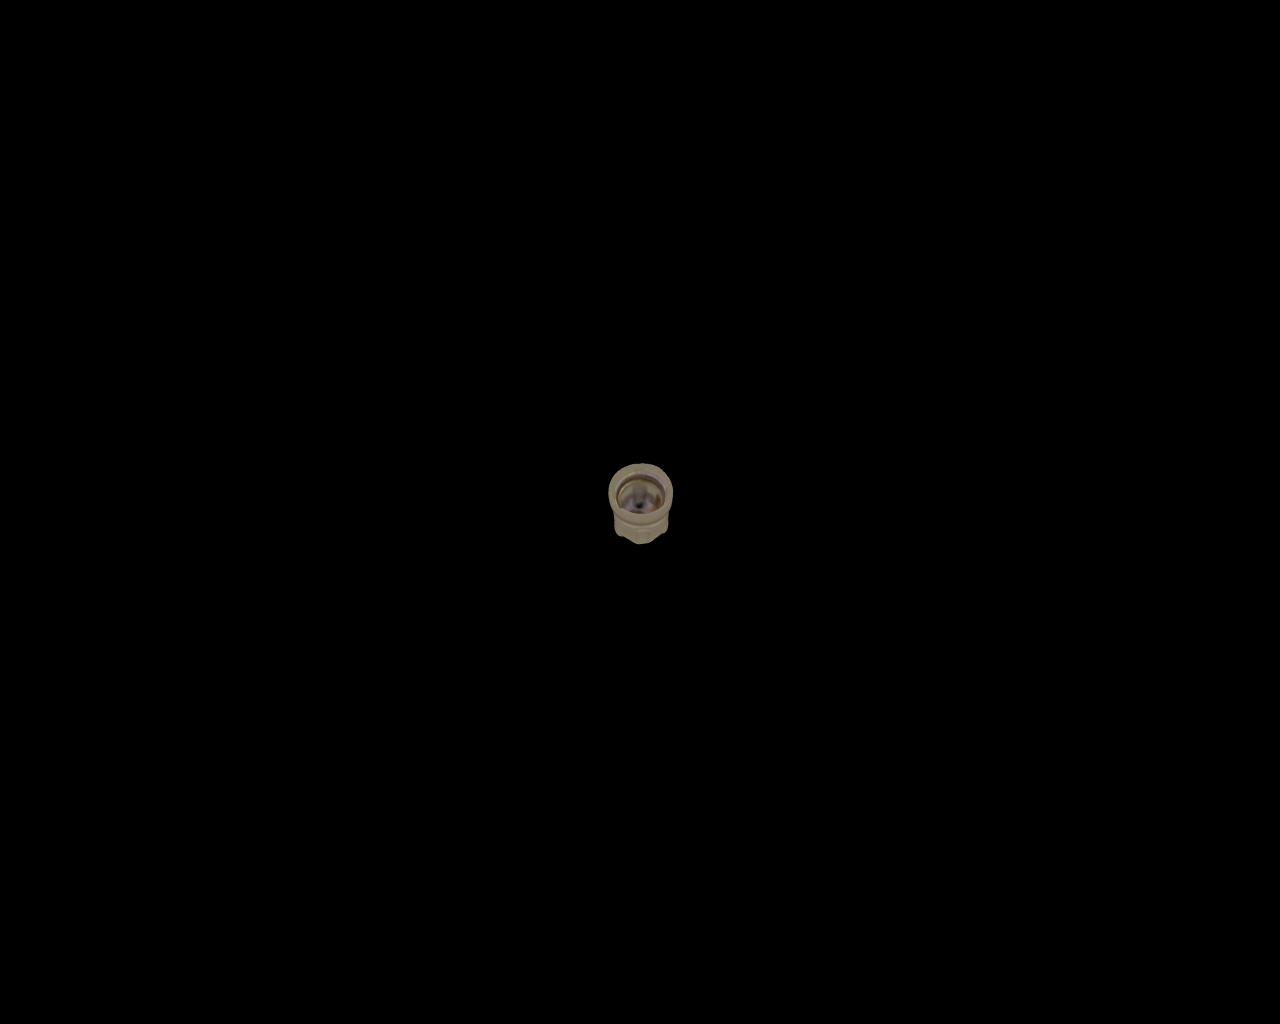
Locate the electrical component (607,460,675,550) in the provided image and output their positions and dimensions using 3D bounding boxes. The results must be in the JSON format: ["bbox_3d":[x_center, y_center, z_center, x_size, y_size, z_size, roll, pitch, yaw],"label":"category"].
[{"bbox_3d":[0.001,-0.003,0.650,0.040,0.040,0.046,0,-31,0],"label":"electrical component"}]
